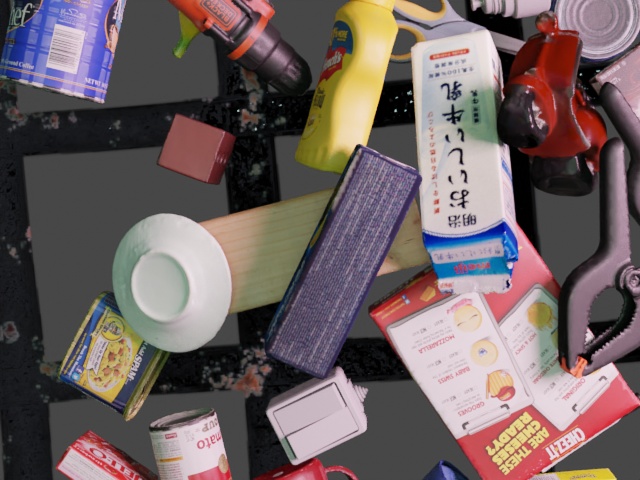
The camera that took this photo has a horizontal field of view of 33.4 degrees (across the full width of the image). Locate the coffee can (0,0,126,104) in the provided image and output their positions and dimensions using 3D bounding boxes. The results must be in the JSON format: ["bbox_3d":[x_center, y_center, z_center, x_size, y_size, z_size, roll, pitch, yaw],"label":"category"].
[{"bbox_3d":[-0.238,-0.208,1.004,0.103,0.103,0.140,13,94,2],"label":"coffee can"}]

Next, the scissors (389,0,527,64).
[{"bbox_3d":[0.136,-0.185,1.031,0.202,0.016,0.096,33,96,1],"label":"scissors"}]

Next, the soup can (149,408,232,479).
[{"bbox_3d":[-0.123,0.222,1.039,0.068,0.068,0.102,-13,92,3],"label":"soup can"}]

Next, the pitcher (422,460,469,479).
[{"bbox_3d":[0.065,0.327,1.002,0.243,0.145,0.149,-41,94,7],"label":"pitcher"}]

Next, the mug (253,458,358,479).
[{"bbox_3d":[-0.014,0.258,1.030,0.117,0.093,0.081,-20,87,-12],"label":"mug"}]

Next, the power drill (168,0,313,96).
[{"bbox_3d":[-0.038,-0.253,1.002,0.184,0.057,0.187,39,88,-22],"label":"power drill"}]

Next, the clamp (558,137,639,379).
[{"bbox_3d":[0.287,0.034,0.961,0.164,0.036,0.210,23,93,-10],"label":"clamp"}]

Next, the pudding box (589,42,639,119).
[{"bbox_3d":[0.327,-0.149,1.011,0.113,0.039,0.090,-35,93,5],"label":"pudding box"}]

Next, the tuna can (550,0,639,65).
[{"bbox_3d":[0.261,-0.212,1.014,0.086,0.033,0.086,0,93,3],"label":"tuna can"}]

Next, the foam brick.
[{"bbox_3d":[-0.116,-0.086,1.017,0.051,0.078,0.053,21,94,3],"label":"foam brick"}]

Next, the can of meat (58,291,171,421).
[{"bbox_3d":[-0.197,0.111,1.043,0.084,0.057,0.102,29,93,3],"label":"can of meat"}]

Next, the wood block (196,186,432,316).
[{"bbox_3d":[-0.007,0.001,1.010,0.206,0.091,0.090,-15,92,4],"label":"wood block"}]

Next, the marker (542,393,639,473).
[{"bbox_3d":[0.262,0.186,1.043,0.121,0.020,0.020,-35,91,4],"label":"marker"}]

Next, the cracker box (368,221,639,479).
[{"bbox_3d":[0.171,0.109,1.018,0.164,0.072,0.213,-35,92,4],"label":"cracker box"}]

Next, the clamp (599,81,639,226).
[{"bbox_3d":[0.307,-0.076,0.980,0.120,0.039,0.171,0,104,-8],"label":"clamp"}]

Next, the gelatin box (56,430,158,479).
[{"bbox_3d":[-0.205,0.227,1.040,0.089,0.073,0.030,34,93,1],"label":"gelatin box"}]

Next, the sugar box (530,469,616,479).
[{"bbox_3d":[0.245,0.316,1.038,0.093,0.048,0.176,-5,92,3],"label":"sugar box"}]

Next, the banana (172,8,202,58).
[{"bbox_3d":[-0.151,-0.279,1.029,0.069,0.037,0.198,-24,92,2],"label":"banana"}]

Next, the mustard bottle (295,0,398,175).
[{"bbox_3d":[0.030,-0.156,0.994,0.058,0.096,0.192,15,95,-16],"label":"mustard bottle"}]
